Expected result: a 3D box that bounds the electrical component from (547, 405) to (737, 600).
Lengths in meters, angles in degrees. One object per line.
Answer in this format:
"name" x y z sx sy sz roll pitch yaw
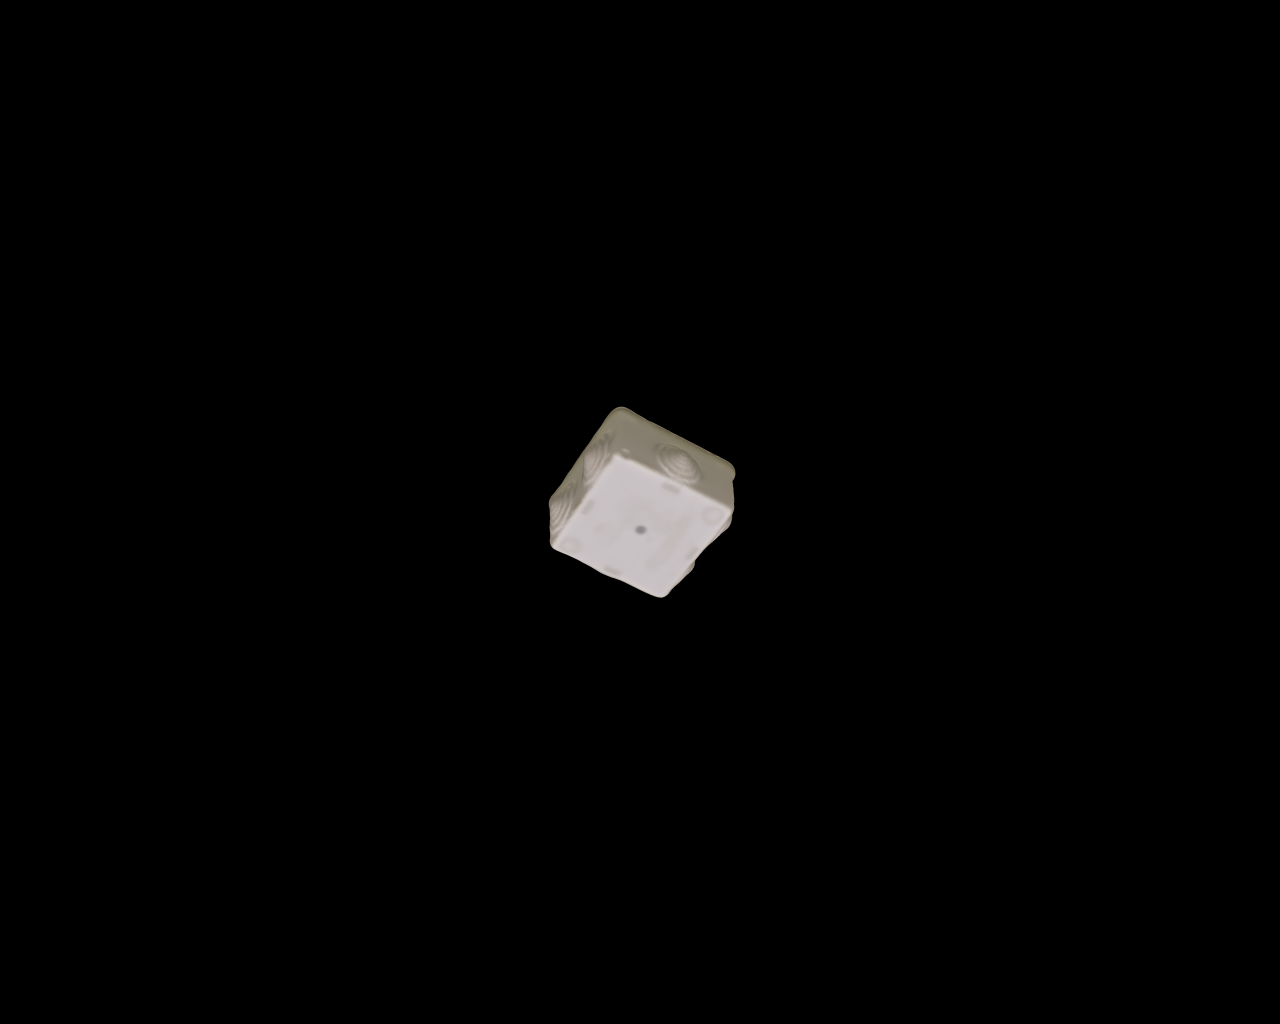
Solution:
"electrical component" 0.001 -0.003 0.650 0.100 0.099 0.048 27 32 -18
